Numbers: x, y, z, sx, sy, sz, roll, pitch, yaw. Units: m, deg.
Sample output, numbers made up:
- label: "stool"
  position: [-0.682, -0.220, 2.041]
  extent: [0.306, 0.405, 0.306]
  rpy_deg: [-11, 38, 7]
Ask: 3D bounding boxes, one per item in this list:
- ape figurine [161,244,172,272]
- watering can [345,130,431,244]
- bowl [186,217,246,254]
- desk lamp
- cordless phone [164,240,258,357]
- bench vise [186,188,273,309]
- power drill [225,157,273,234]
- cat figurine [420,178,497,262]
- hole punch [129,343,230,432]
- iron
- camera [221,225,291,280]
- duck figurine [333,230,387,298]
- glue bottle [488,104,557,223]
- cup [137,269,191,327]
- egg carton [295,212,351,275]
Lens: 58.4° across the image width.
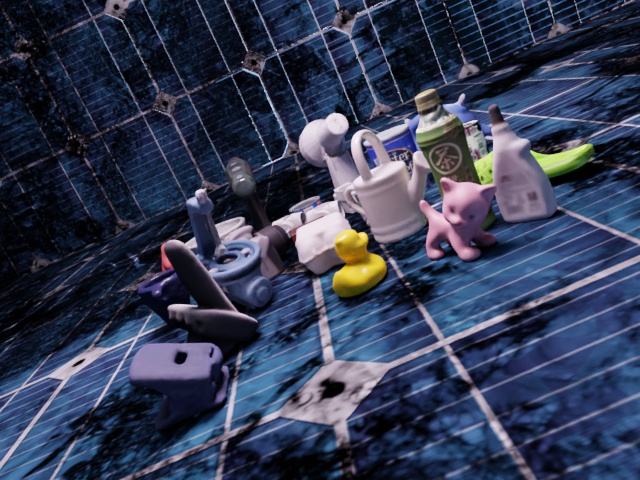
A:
- label: "ape figurine"
  position: [-0.367, 0.051, 1.433]
  extent: [0.076, 0.092, 0.078]
  rpy_deg: [-19, 16, 19]
- label: "watering can"
  position: [0.115, -0.103, 0.996]
  extent: [0.172, 0.194, 0.101]
  rpy_deg: [-20, 15, 17]
- label: "bowl"
  position: [-0.246, 0.012, 1.411]
  extent: [0.167, 0.075, 0.167]
  rpy_deg: [-23, 15, 7]
- label: "desk lamp"
  position: [0.049, -0.211, 1.444]
  extent: [0.118, 0.214, 0.202]
  rpy_deg: [-30, 15, -18]
- label: "cordless phone"
  position: [-0.186, 0.079, 0.857]
  extent: [0.094, 0.185, 0.147]
  rpy_deg: [-35, 18, -35]
- label: "bench vise"
  position: [-0.195, 0.024, 0.995]
  extent: [0.206, 0.220, 0.122]
  rpy_deg: [-14, 18, 36]
- label: "power drill"
  position: [-0.176, -0.106, 1.444]
  extent: [0.075, 0.208, 0.229]
  rpy_deg: [-26, 15, -4]
- label: "cat figurine"
  position: [0.189, -0.036, 0.794]
  extent: [0.067, 0.118, 0.127]
  rpy_deg: [-33, 17, -29]
- label: "hole punch"
  position: [-0.174, 0.166, 0.720]
  extent: [0.101, 0.091, 0.108]
  rpy_deg: [-25, 15, -1]
- label: "iron"
  position: [0.269, -0.251, 1.371]
  extent: [0.257, 0.141, 0.119]
  rpy_deg: [-10, 21, 45]
- label: "camera"
  position: [-0.123, 0.016, 1.146]
  extent: [0.137, 0.101, 0.142]
  rpy_deg: [-33, 17, -30]
- label: "duck figurine"
  position: [0.048, 0.029, 0.856]
  extent: [0.077, 0.086, 0.105]
  rpy_deg: [-11, 20, 41]
- label: "glue bottle"
  position: [0.272, -0.109, 0.807]
  extent: [0.077, 0.173, 0.037]
  rpy_deg: [-8, 22, 47]
- label: "cup"
  position: [-0.277, 0.115, 1.058]
  extent: [0.091, 0.095, 0.117]
  rpy_deg: [-25, 15, -3]
- label: "egg carton"
  position: [0.010, 0.004, 1.039]
  extent: [0.107, 0.069, 0.150]
  rpy_deg: [-24, 15, 3]
